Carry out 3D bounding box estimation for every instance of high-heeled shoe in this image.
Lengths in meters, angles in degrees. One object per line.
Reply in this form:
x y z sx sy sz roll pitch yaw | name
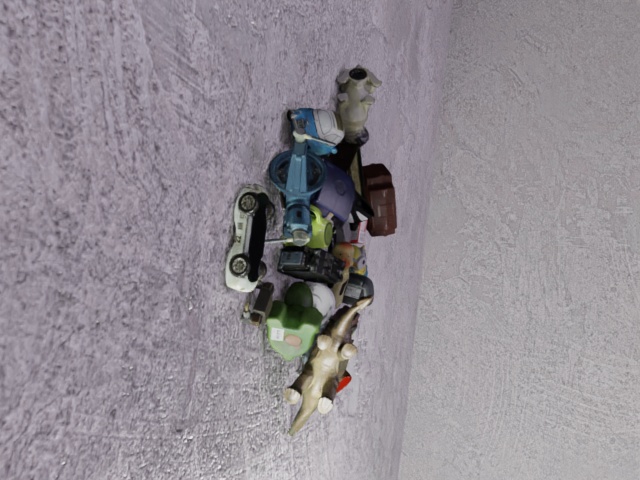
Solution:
0.057 -0.139 1.349 0.248 0.145 0.086 77 26 -46 | high-heeled shoe

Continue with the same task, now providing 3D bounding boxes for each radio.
0.072 -0.143 1.495 0.131 0.073 0.229 -66 153 -42 | radio

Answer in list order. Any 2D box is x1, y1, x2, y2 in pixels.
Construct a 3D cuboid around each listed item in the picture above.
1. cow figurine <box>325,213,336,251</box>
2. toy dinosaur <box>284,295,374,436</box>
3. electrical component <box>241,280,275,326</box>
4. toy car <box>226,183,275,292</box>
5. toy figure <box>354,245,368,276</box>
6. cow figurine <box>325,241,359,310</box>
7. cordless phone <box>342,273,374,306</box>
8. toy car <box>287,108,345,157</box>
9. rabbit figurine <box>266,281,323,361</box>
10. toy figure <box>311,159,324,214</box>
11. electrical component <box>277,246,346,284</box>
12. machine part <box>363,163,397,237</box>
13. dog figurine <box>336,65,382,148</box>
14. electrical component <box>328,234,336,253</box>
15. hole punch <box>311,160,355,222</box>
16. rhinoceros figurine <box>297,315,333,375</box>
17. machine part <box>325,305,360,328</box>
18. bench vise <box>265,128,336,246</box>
-0.001 -0.004 1.340 0.098 0.068 0.167 81 27 -50 | cow figurine
0.006 0.304 1.217 0.471 0.105 0.198 -61 173 20 | toy dinosaur
-0.122 0.125 1.076 0.078 0.045 0.102 100 7 -63 | electrical component
-0.130 -0.005 0.996 0.073 0.056 0.201 21 74 -64 | toy car
0.101 0.084 1.639 0.180 0.089 0.082 82 -2 -58 | toy figure
0.038 0.091 1.350 0.127 0.085 0.194 -100 -156 -64 | cow figurine
0.094 0.150 1.530 0.184 0.147 0.088 40 65 -63 | cordless phone
0.000 -0.249 1.192 0.161 0.103 0.109 7 68 -69 | toy car
-0.046 0.173 1.199 0.170 0.121 0.158 -77 167 -54 | rabbit figurine
-0.009 -0.129 1.286 0.064 0.058 0.154 -28 127 -41 | toy figure
-0.026 0.055 1.195 0.134 0.115 0.058 27 66 -47 | electrical component
0.174 -0.124 1.668 0.202 0.087 0.200 -103 -175 -66 | machine part
0.100 -0.368 1.509 0.190 0.121 0.172 91 18 -59 | dog figurine
0.019 0.034 1.437 0.075 0.048 0.119 -52 143 -57 | electrical component
0.024 -0.111 1.225 0.142 0.092 0.115 30 85 -34 | hole punch
-0.015 0.268 1.370 0.112 0.073 0.190 -26 119 -69 | rhinoceros figurine
0.049 0.266 1.495 0.179 0.056 0.179 -54 164 -23 | machine part
-0.046 -0.114 1.074 0.240 0.129 0.224 99 1 -55 | bench vise
